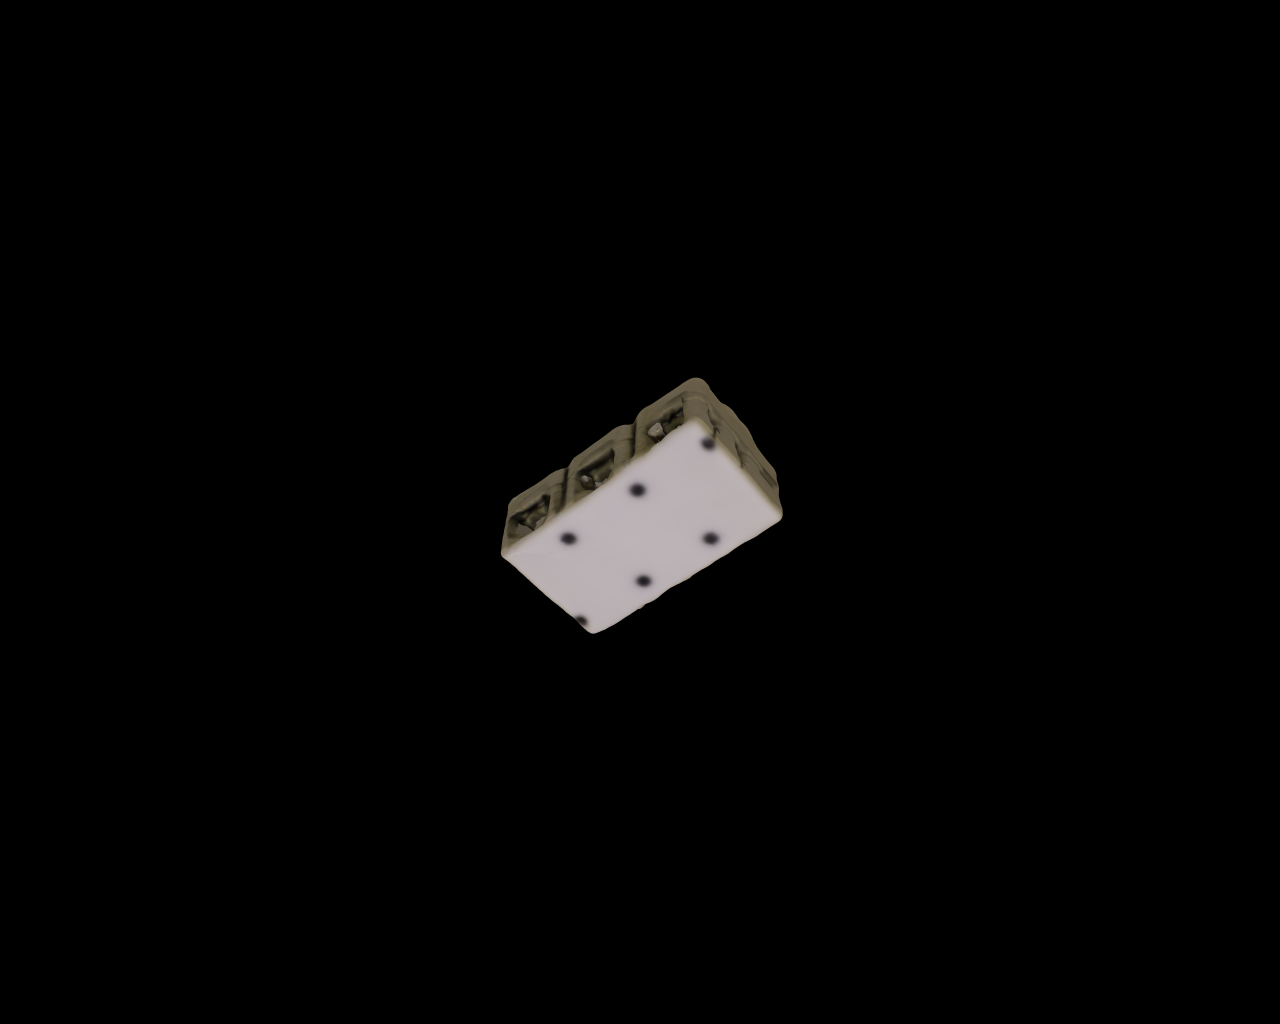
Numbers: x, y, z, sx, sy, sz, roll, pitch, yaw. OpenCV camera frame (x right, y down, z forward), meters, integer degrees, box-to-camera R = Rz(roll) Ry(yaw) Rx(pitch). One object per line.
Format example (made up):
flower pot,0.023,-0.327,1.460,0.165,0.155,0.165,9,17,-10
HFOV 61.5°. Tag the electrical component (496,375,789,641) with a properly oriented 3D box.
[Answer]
electrical component,0.001,-0.003,0.650,0.150,0.089,0.062,-33,29,21
